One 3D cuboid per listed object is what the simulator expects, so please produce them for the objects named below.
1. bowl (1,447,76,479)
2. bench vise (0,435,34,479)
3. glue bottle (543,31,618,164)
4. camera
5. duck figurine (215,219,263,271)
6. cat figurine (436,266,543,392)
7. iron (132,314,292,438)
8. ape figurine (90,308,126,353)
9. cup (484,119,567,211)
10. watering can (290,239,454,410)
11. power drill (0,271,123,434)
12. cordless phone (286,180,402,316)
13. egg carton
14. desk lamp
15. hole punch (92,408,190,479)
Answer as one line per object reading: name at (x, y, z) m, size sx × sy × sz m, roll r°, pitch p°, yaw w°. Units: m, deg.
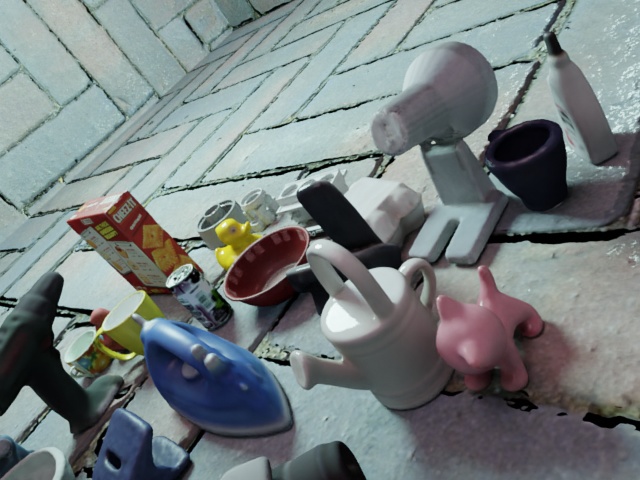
bowl at (-0.375, 0.363, 0.742) m, size 0.167 × 0.075 × 0.167 m, roll -27°, pitch 30°, yaw 17°
bench vise at (-0.548, 0.301, 0.872) m, size 0.207 × 0.220 × 0.121 m, roll -28°, pitch 30°, yaw 16°
glue bottle at (0.302, -0.175, 0.689) m, size 0.037 × 0.173 × 0.078 m, roll -31°, pitch 29°, yaw 10°
camera at (-0.028, 0.245, 0.507) m, size 0.137 × 0.101 × 0.143 m, roll -33°, pitch 29°, yaw 7°
duck figurine at (-0.151, 0.002, 1.018) m, size 0.104 × 0.086 × 0.077 m, roll -23°, pitch 32°, yaw 24°
cat figurine at (0.150, 0.082, 0.535) m, size 0.067 × 0.118 × 0.128 m, roll -10°, pitch 38°, yaw 39°
iron at (-0.148, 0.158, 0.726) m, size 0.257 × 0.142 × 0.119 m, roll 5°, pitch 49°, yaw 51°
ape figurine at (-0.373, 0.156, 1.028) m, size 0.076 × 0.092 × 0.078 m, roll -25°, pitch 31°, yaw 21°
cup at (0.252, -0.087, 0.697) m, size 0.091 × 0.095 × 0.117 m, roll -37°, pitch 29°, yaw 0°
watering can at (0.047, 0.080, 0.571) m, size 0.100 × 0.194 × 0.173 m, roll -6°, pitch 41°, yaw 43°
power drill at (-0.418, 0.194, 0.900) m, size 0.075 × 0.209 × 0.230 m, roll -14°, pitch 36°, yaw 35°
cordless phone at (0.007, 0.003, 0.739) m, size 0.147 × 0.185 × 0.094 m, roll -19°, pitch 33°, yaw 30°
egg carton at (0.078, -0.037, 0.841) m, size 0.107 × 0.070 × 0.149 m, roll -46°, pitch 30°, yaw -17°
desk lamp at (0.153, -0.112, 0.718) m, size 0.117 × 0.214 × 0.203 m, roll -3°, pitch 43°, yaw 46°
hole punch at (-0.232, 0.273, 0.700) m, size 0.108 × 0.091 × 0.101 m, roll 2°, pitch 46°, yaw 49°
